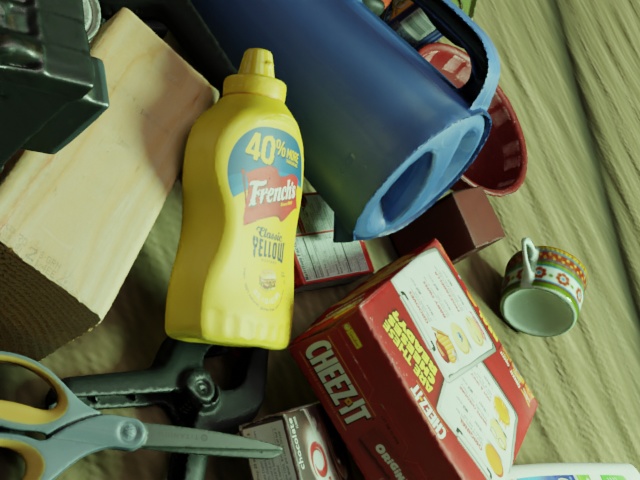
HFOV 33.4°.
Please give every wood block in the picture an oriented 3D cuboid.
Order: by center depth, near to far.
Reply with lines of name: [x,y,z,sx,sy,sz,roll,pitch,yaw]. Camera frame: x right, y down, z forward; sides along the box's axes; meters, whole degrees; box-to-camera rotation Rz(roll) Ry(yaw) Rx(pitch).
wood block: [-0.151,-0.036,0.661,0.090,0.091,0.206,41,43,-21]

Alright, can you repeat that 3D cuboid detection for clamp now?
clamp: [-0.081,0.112,0.683,0.171,0.039,0.120,-28,88,-46]
clamp: [-0.101,-0.198,0.761,0.210,0.036,0.164,26,75,11]

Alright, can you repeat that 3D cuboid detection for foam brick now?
foam brick: [0.109,-0.006,0.920,0.052,0.078,0.051,-15,77,-49]

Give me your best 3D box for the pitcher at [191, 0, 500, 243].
pitcher: [0.010,-0.131,0.802,0.149,0.145,0.243,-35,72,-18]

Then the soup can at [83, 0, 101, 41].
soup can: [-0.191,-0.125,0.664,0.068,0.102,0.068,25,50,-34]

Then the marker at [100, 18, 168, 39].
marker: [-0.159,-0.156,0.780,0.120,0.020,0.020,-11,75,-48]

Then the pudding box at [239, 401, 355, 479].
pudding box: [-0.007,0.166,0.698,0.090,0.039,0.113,6,65,-70]

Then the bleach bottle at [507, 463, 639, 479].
bleach bottle: [0.174,0.232,0.857,0.250,0.068,0.102,8,60,-40]

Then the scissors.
scissors: [-0.124,0.126,0.608,0.201,0.016,0.096,25,63,-13]

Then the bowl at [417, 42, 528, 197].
bowl: [0.124,-0.104,1.011,0.161,0.055,0.162,24,51,-34]

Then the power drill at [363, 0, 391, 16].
power drill: [0.004,-0.197,0.943,0.184,0.057,0.187,15,57,-39]

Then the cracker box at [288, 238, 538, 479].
cracker box: [0.076,0.103,0.787,0.164,0.072,0.213,59,24,0]

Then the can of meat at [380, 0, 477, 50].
can of meat: [0.106,-0.235,1.049,0.057,0.084,0.102,38,45,-23]

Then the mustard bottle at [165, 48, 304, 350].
mustard bottle: [-0.049,-0.028,0.683,0.096,0.058,0.191,15,78,-54]

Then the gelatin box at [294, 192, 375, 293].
gelatin box: [-0.006,0.001,0.835,0.089,0.030,0.073,-9,75,-47]
